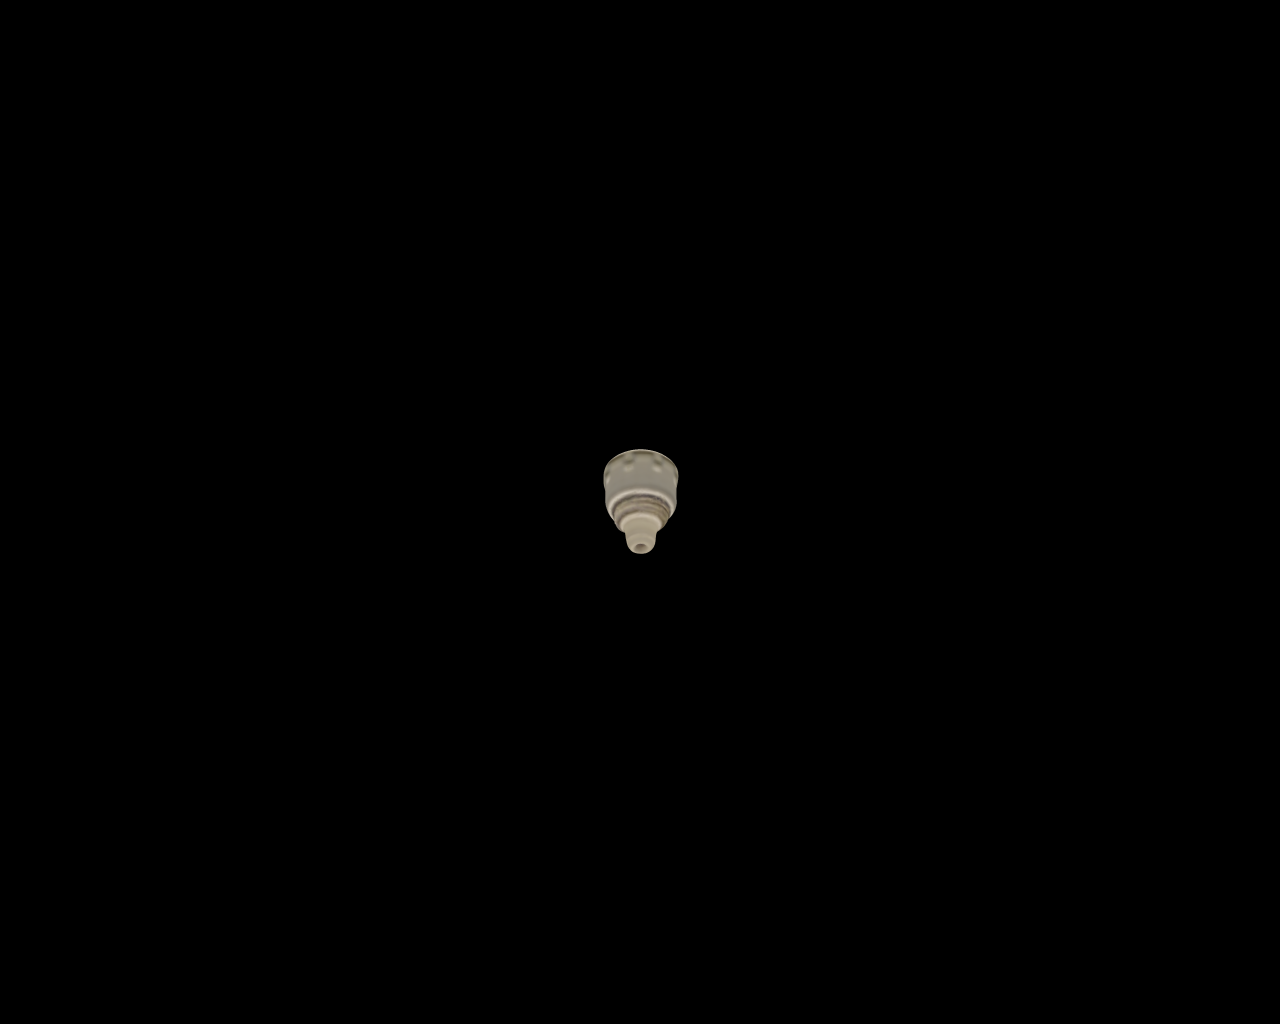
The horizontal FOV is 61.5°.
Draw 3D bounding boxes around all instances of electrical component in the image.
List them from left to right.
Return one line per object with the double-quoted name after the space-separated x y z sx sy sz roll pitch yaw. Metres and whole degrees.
0.001 -0.003 0.650 0.048 0.062 0.048 0 -36 0 "electrical component"
